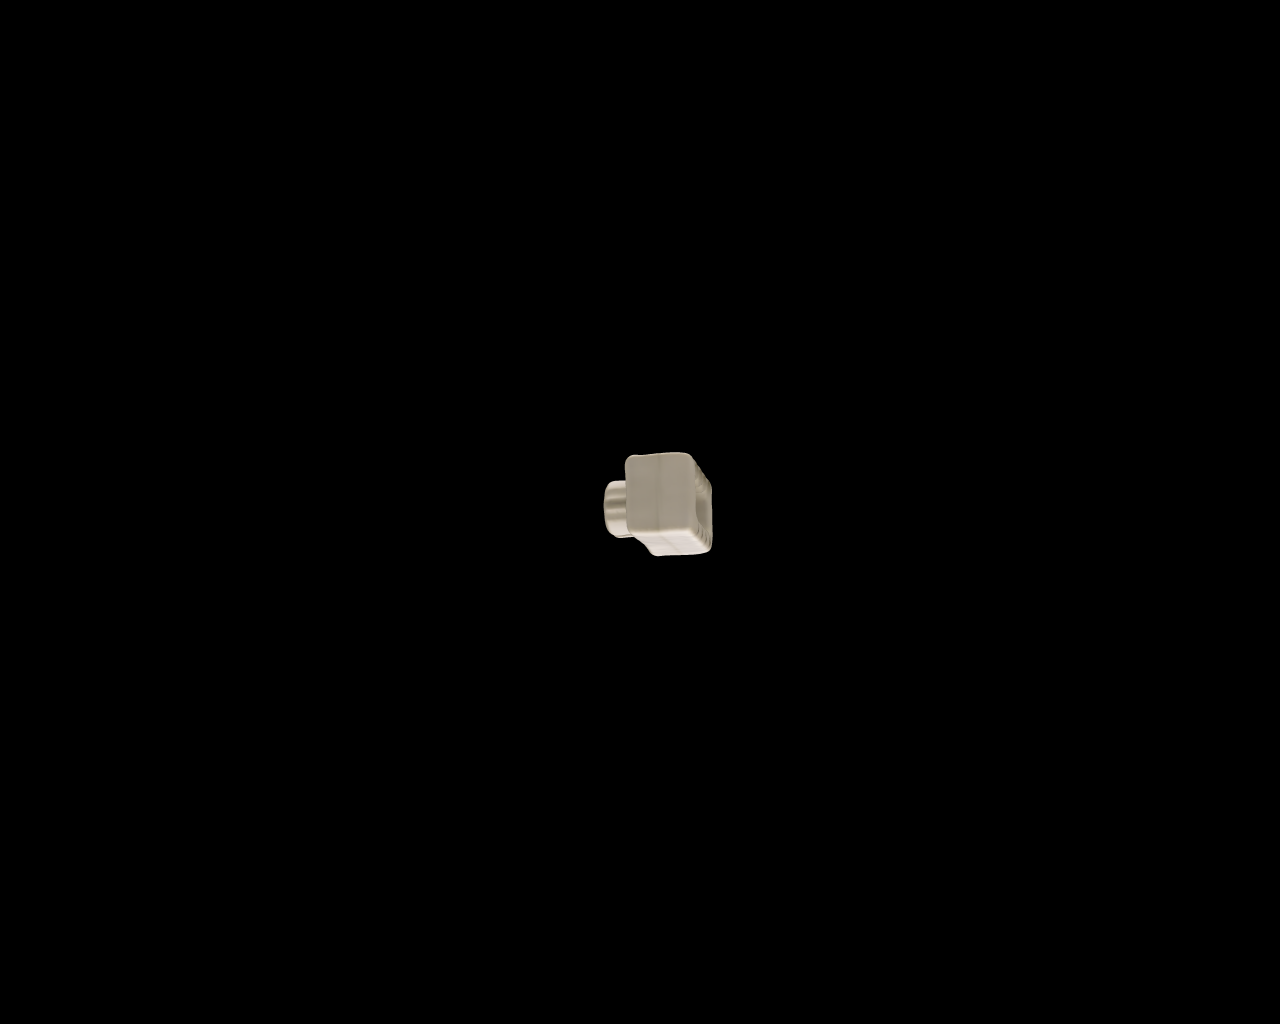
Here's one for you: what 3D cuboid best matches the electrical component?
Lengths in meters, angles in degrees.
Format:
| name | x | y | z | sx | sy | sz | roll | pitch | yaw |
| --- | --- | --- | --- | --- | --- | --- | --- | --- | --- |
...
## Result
| name | x | y | z | sx | sy | sz | roll | pitch | yaw |
| --- | --- | --- | --- | --- | --- | --- | --- | --- | --- |
| electrical component | 0.001 | -0.003 | 0.650 | 0.076 | 0.047 | 0.083 | -2 | -12 | 11 |
